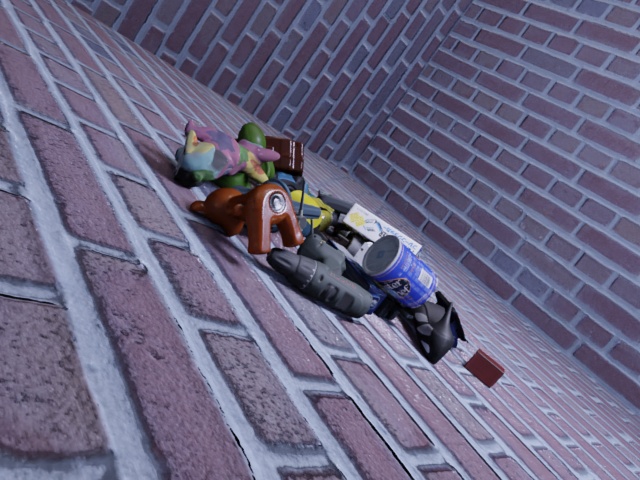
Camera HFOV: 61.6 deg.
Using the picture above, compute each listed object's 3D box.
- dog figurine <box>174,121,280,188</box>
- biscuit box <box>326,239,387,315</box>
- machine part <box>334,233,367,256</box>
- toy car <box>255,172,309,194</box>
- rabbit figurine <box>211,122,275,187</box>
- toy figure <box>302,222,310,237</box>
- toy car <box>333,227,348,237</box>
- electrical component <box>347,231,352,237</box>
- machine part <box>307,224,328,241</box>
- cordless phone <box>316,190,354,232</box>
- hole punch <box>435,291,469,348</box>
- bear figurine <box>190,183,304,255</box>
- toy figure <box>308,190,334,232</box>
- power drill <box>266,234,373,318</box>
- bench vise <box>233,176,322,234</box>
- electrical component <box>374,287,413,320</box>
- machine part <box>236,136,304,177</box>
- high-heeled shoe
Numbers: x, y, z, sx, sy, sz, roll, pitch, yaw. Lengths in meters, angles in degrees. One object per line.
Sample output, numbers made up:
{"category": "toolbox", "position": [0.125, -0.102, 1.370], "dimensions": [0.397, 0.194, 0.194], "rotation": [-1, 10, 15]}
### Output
{"category": "dog figurine", "position": [-0.199, -0.171, 1.174], "dimensions": [0.219, 0.108, 0.192], "rotation": [13, 31, -21]}
{"category": "biscuit box", "position": [0.065, 0.080, 1.204], "dimensions": [0.059, 0.063, 0.203], "rotation": [27, 15, -39]}
{"category": "machine part", "position": [0.141, 0.058, 1.478], "dimensions": [0.243, 0.079, 0.079], "rotation": [34, 12, -9]}
{"category": "toy car", "position": [-0.118, -0.130, 1.456], "dimensions": [0.161, 0.109, 0.103], "rotation": [11, 1, -39]}
{"category": "rabbit figurine", "position": [-0.187, -0.197, 1.310], "dimensions": [0.159, 0.170, 0.121], "rotation": [35, 12, 0]}
{"category": "toy figure", "position": [-0.087, -0.052, 1.289], "dimensions": [0.154, 0.064, 0.058], "rotation": [28, 24, -41]}
{"category": "toy car", "position": [0.091, -0.032, 1.737], "dimensions": [0.073, 0.056, 0.202], "rotation": [31, 14, 7]}
{"category": "electrical component", "position": [0.135, 0.038, 1.585], "dimensions": [0.115, 0.058, 0.134], "rotation": [30, 13, -20]}
{"category": "machine part", "position": [-0.003, -0.004, 1.410], "dimensions": [0.084, 0.039, 0.139], "rotation": [17, 23, -36]}
{"category": "cordless phone", "position": [0.051, -0.106, 1.668], "dimensions": [0.147, 0.088, 0.184], "rotation": [18, 18, -7]}
{"category": "hole punch", "position": [0.301, 0.210, 1.356], "dimensions": [0.115, 0.092, 0.142], "rotation": [61, -4, -27]}
{"category": "bear figurine", "position": [-0.140, -0.038, 0.983], "dimensions": [0.196, 0.131, 0.120], "rotation": [-8, 4, 42]}
{"category": "toy figure", "position": [-0.039, -0.092, 1.548], "dimensions": [0.089, 0.082, 0.180], "rotation": [-13, 54, -49]}
{"category": "power drill", "position": [-0.005, 0.054, 1.071], "dimensions": [0.232, 0.086, 0.207], "rotation": [33, 8, -12]}
{"category": "bench vise", "position": [-0.074, -0.067, 1.164], "dimensions": [0.224, 0.128, 0.240], "rotation": [8, 2, 40]}
{"category": "electrical component", "position": [0.154, 0.150, 1.216], "dimensions": [0.119, 0.047, 0.074], "rotation": [44, 14, 33]}
{"category": "machine part", "position": [-0.144, -0.225, 1.476], "dimensions": [0.201, 0.087, 0.201], "rotation": [2, -4, -2]}
{"category": "high-heeled shoe", "position": [0.238, 0.207, 1.248], "dimensions": [0.086, 0.145, 0.249], "rotation": [25, -13, -12]}
